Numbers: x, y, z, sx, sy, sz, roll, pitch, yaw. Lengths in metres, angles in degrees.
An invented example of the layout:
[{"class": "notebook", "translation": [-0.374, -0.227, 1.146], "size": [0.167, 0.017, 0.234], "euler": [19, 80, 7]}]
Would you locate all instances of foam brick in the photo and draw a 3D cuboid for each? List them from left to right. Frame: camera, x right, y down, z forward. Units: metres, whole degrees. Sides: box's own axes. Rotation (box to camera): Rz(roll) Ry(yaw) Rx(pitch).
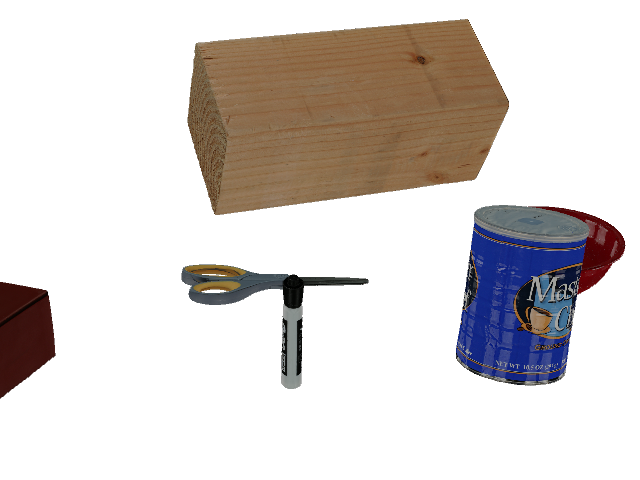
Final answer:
[{"class": "foam brick", "translation": [-0.225, 0.068, 0.720], "size": [0.053, 0.051, 0.078], "euler": [9, 28, 25]}]

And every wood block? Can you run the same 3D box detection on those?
[{"class": "wood block", "translation": [0.017, -0.091, 0.771], "size": [0.205, 0.091, 0.090], "euler": [-8, -32, -17]}]

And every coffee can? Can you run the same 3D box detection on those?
[{"class": "coffee can", "translation": [0.183, 0.048, 0.977], "size": [0.103, 0.140, 0.103], "euler": [5, 16, -2]}]

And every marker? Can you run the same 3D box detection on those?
[{"class": "marker", "translation": [-0.025, 0.081, 0.940], "size": [0.020, 0.121, 0.020], "euler": [1, 35, -1]}]

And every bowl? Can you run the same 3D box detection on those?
[{"class": "bowl", "translation": [0.250, 0.019, 1.176], "size": [0.162, 0.055, 0.162], "euler": [-1, 27, 0]}]

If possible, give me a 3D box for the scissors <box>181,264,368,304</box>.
[{"class": "scissors", "translation": [-0.053, 0.050, 1.135], "size": [0.202, 0.016, 0.096], "euler": [5, 21, 7]}]
